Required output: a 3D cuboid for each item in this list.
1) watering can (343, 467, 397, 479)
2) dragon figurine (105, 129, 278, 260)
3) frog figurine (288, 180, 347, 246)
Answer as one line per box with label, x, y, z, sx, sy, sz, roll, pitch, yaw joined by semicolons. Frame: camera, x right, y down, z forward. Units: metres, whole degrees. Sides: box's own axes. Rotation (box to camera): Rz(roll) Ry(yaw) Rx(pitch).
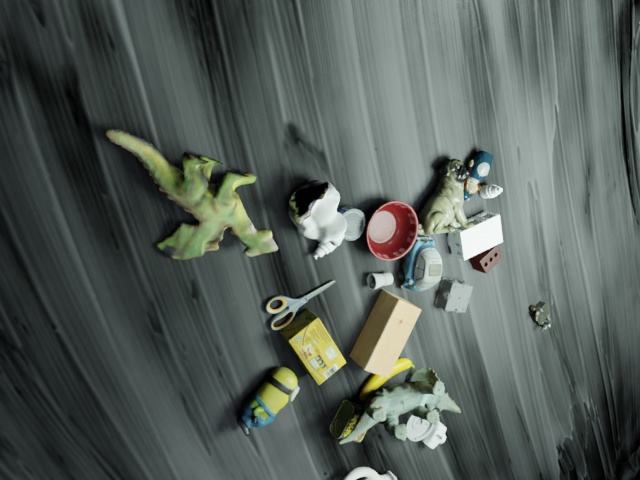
watering can;0.124;0.810;1.497;0.225;0.105;0.344;0;102;-28
dragon figurine;-0.271;-0.064;1.094;0.409;0.124;0.240;17;102;-21
frog figurine;0.004;-0.062;1.234;0.157;0.123;0.139;42;68;-47
